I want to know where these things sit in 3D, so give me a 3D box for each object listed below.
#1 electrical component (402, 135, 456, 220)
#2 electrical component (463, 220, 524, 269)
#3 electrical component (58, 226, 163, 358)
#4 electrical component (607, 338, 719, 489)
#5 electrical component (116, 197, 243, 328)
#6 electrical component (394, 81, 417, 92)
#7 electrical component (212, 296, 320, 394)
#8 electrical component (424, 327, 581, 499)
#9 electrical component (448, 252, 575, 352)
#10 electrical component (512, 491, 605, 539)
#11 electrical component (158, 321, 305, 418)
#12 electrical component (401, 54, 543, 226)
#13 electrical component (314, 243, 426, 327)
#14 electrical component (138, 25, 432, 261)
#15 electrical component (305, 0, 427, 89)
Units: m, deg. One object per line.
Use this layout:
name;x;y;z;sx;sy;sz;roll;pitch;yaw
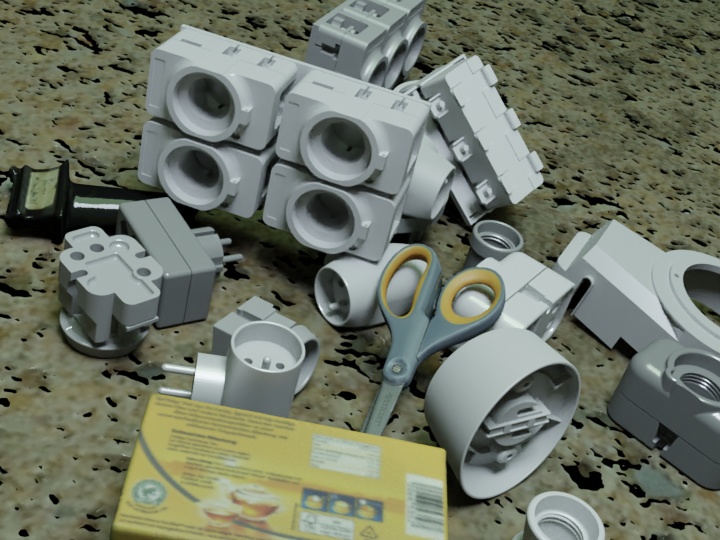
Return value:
electrical component;0.036;-0.081;0.821;0.077;0.043;0.079;26;36;12
electrical component;0.101;-0.009;0.832;0.040;0.046;0.040;10;37;-8
electrical component;-0.161;0.018;0.687;0.058;0.057;0.078;-20;50;-39
electrical component;0.226;0.093;0.734;0.095;0.059;0.054;38;41;27
electrical component;-0.119;-0.009;0.747;0.076;0.047;0.083;-11;44;-32
electrical component;0.072;-0.130;0.968;0.108;0.060;0.108;10;37;-8
electrical component;-0.060;0.051;0.693;0.055;0.048;0.066;24;36;23
electrical component;0.090;0.087;0.661;0.099;0.099;0.064;-5;35;-26
electrical component;0.104;0.030;0.776;0.059;0.053;0.095;33;39;21
electrical component;0.107;0.159;0.605;0.045;0.055;0.045;10;37;-8
electrical component;-0.078;0.069;0.634;0.079;0.077;0.044;9;37;-9
electrical component;0.095;-0.110;0.886;0.079;0.063;0.121;-37;104;-28
electrical component;0.000;0.000;0.784;0.077;0.043;0.079;-15;46;-36
electrical component;-0.057;-0.087;0.753;0.186;0.105;0.060;19;33;7
electrical component;0.006;-0.204;1.015;0.062;0.089;0.150;25;37;12
